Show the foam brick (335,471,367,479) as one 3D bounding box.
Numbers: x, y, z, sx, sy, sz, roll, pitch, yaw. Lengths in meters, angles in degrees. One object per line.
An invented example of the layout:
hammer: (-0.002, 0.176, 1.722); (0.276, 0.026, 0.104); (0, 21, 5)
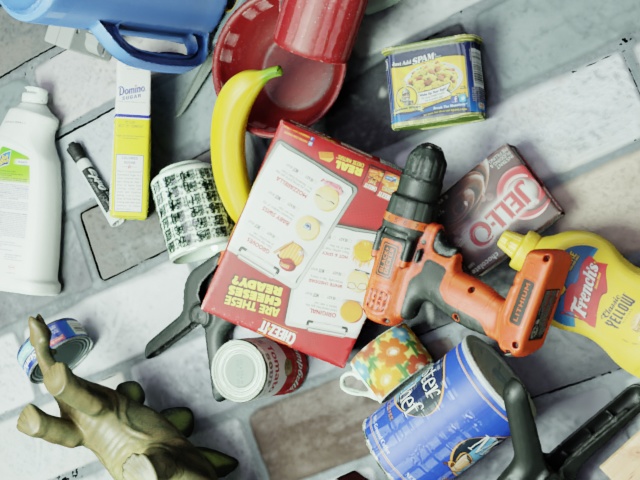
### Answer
foam brick: (0.028, 0.293, 1.127); (0.051, 0.052, 0.078); (33, 102, 21)

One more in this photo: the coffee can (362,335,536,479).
coffee can: (0.127, 0.177, 1.058); (0.140, 0.102, 0.103); (-42, 73, 18)

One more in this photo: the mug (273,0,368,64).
mug: (-0.006, -0.232, 1.078); (0.117, 0.093, 0.081); (36, 116, 42)

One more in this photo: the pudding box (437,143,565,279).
pudding box: (0.175, -0.028, 1.076); (0.114, 0.039, 0.090); (-40, 74, 19)

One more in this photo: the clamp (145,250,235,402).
clamp: (-0.137, 0.087, 1.216); (0.120, 0.039, 0.171); (17, 97, 20)

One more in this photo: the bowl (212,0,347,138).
bowl: (-0.035, -0.189, 1.167); (0.162, 0.055, 0.162); (-1, 88, 24)

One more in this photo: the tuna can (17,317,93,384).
tuna can: (-0.316, 0.131, 1.268); (0.086, 0.086, 0.034); (-46, 70, 16)

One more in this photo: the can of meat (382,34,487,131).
can of meat: (0.119, -0.160, 1.097); (0.102, 0.057, 0.084); (-6, 88, 25)

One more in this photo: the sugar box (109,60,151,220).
sugar box: (-0.216, -0.112, 1.226); (0.048, 0.093, 0.176); (4, 89, -11)

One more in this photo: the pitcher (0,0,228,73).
pitcher: (-0.219, -0.272, 1.144); (0.149, 0.242, 0.145); (35, 116, 29)

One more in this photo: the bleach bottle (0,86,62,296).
bleach bottle: (-0.356, -0.061, 1.306); (0.103, 0.068, 0.251); (6, 89, 23)

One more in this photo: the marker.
marker: (-0.273, -0.069, 1.291); (0.020, 0.020, 0.121); (-38, 74, 19)

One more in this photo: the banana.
banana: (-0.087, -0.101, 1.144); (0.070, 0.037, 0.198); (27, 123, 28)

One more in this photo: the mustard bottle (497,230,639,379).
mustard bottle: (0.255, 0.046, 1.013); (0.192, 0.058, 0.096); (32, 105, 13)

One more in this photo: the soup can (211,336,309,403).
soup can: (-0.064, 0.137, 1.145); (0.069, 0.102, 0.068); (-1, 87, 24)

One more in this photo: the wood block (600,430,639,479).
wood block: (0.363, 0.163, 0.958); (0.090, 0.090, 0.206); (47, 106, 18)

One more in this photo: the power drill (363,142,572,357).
power drill: (0.137, 0.016, 1.009); (0.188, 0.057, 0.184); (23, 104, 34)

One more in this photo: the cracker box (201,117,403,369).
cracker box: (-0.007, 0.001, 1.114); (0.164, 0.072, 0.214); (23, 99, -3)

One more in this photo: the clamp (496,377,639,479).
clamp: (0.206, 0.216, 1.014); (0.210, 0.164, 0.036); (-65, 31, 18)

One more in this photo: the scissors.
scissors: (-0.097, -0.222, 1.218); (0.096, 0.016, 0.202); (22, 98, 23)
